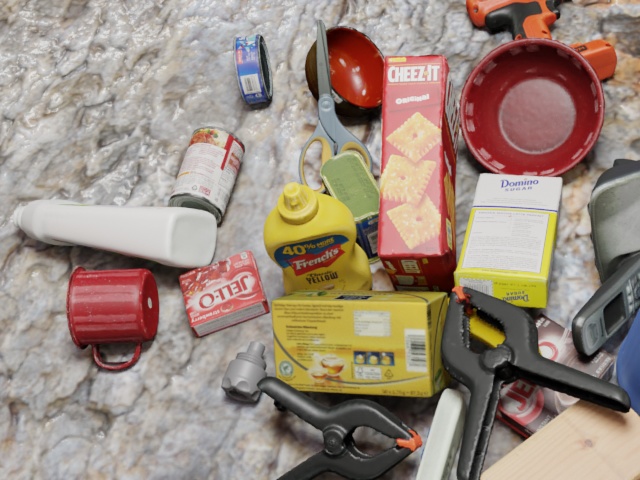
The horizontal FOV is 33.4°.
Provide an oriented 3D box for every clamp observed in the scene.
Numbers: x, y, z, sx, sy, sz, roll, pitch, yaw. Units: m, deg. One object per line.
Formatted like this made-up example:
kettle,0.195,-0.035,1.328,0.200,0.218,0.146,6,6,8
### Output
clamp,0.011,0.185,1.041,0.172,0.039,0.120,-11,92,17
clamp,0.179,0.116,0.986,0.164,0.036,0.210,-23,44,8

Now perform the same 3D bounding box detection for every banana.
banana,0.151,0.094,1.083,0.198,0.037,0.069,6,69,43

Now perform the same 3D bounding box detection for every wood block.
wood block,0.208,0.236,0.964,0.206,0.090,0.091,-35,55,-9

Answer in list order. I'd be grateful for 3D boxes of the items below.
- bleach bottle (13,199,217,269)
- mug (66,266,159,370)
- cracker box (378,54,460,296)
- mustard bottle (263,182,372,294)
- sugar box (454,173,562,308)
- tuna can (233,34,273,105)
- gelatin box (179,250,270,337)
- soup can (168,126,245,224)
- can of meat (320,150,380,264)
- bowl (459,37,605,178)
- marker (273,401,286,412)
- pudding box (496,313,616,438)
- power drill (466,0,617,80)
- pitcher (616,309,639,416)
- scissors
bleach bottle,-0.252,-0.014,1.256,0.251,0.102,0.068,7,89,28
mug,-0.227,0.086,1.185,0.081,0.093,0.117,-3,87,6
cracker box,0.107,-0.061,1.113,0.072,0.164,0.213,0,73,12
mustard bottle,-0.007,0.002,1.112,0.096,0.191,0.058,-11,55,7
sugar box,0.201,-0.003,1.122,0.093,0.048,0.176,4,37,17
tuna can,-0.084,-0.215,1.342,0.034,0.086,0.086,-8,55,7
gelatin box,-0.108,0.060,1.199,0.089,0.030,0.073,-20,55,1
soup can,-0.135,-0.075,1.273,0.069,0.068,0.102,5,59,17
can of meat,0.043,-0.038,1.192,0.057,0.084,0.102,-25,55,-3
bowl,0.241,-0.144,1.205,0.162,0.055,0.162,0,89,20
marker,-0.032,0.126,1.141,0.020,0.020,0.121,-1,57,14
pudding box,0.223,0.141,1.053,0.090,0.039,0.113,33,69,31
power drill,0.290,-0.266,1.299,0.184,0.057,0.188,-21,52,5
pitcher,0.343,0.084,0.936,0.145,0.243,0.149,-34,62,-12
scissors,0.025,-0.147,1.242,0.096,0.016,0.202,11,101,0
